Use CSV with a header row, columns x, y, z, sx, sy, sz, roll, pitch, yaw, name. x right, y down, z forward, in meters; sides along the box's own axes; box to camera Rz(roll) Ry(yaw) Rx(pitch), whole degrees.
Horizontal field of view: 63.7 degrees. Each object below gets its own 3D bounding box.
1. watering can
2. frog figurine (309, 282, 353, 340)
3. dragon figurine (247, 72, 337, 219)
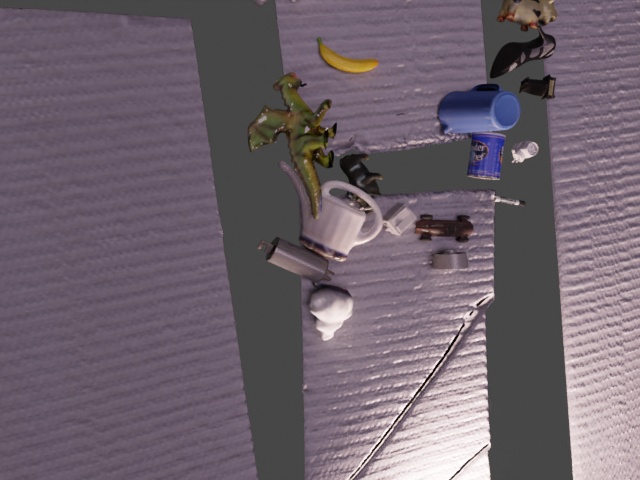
x,y,z,sx,sy,sz,roll,pitch,yaw,name
0.005,-0.075,1.487,0.348,0.104,0.223,24,95,1,watering can
0.027,0.213,1.507,0.136,0.122,0.161,19,77,-37,frog figurine
-0.084,-0.276,1.438,0.243,0.121,0.412,8,84,11,dragon figurine
